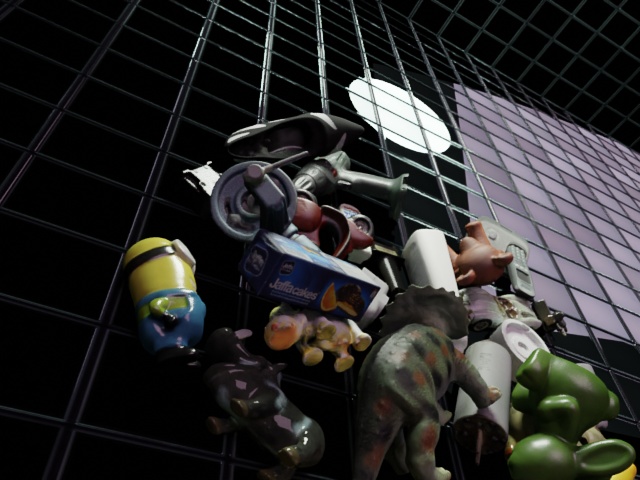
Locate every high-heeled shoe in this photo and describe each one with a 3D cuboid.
[{"bbox_3d":[-0.048,-0.183,0.971,0.145,0.249,0.086,-46,126,-75],"label":"high-heeled shoe"}]

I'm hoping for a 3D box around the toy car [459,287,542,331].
[{"bbox_3d":[0.339,0.136,1.024,0.201,0.056,0.074,13,41,-30],"label":"toy car"}]

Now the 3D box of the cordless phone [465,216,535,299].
[{"bbox_3d":[0.375,0.045,1.121,0.146,0.088,0.184,29,31,-10],"label":"cordless phone"}]

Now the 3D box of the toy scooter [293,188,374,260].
[{"bbox_3d":[-0.002,-0.003,0.886,0.184,0.075,0.135,20,58,-7],"label":"toy scooter"}]

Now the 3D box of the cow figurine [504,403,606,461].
[{"bbox_3d":[0.375,0.307,0.836,0.195,0.085,0.127,26,42,-12],"label":"cow figurine"}]

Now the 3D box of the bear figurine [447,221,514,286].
[{"bbox_3d":[0.282,0.029,1.007,0.132,0.120,0.195,61,10,15],"label":"bear figurine"}]

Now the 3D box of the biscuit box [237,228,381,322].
[{"bbox_3d":[-0.009,0.050,0.684,0.202,0.062,0.059,22,14,-46],"label":"biscuit box"}]

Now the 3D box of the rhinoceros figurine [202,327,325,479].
[{"bbox_3d":[-0.068,0.181,0.615,0.190,0.073,0.112,46,37,14],"label":"rhinoceros figurine"}]

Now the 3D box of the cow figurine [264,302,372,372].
[{"bbox_3d":[-0.016,0.114,0.718,0.167,0.068,0.098,25,15,-43],"label":"cow figurine"}]

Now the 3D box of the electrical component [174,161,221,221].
[{"bbox_3d":[-0.163,-0.065,0.848,0.119,0.047,0.075,42,36,12],"label":"electrical component"}]

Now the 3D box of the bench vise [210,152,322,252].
[{"bbox_3d":[-0.067,-0.027,0.728,0.129,0.240,0.224,-33,78,-12],"label":"bench vise"}]

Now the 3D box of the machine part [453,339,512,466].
[{"bbox_3d":[0.250,0.233,0.817,0.079,0.079,0.243,36,36,0],"label":"machine part"}]

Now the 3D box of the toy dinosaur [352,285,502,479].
[{"bbox_3d":[0.111,0.179,0.684,0.192,0.131,0.405,59,32,4],"label":"toy dinosaur"}]

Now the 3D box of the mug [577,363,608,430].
[{"bbox_3d":[0.461,0.284,0.944,0.109,0.081,0.107,21,47,-33],"label":"mug"}]

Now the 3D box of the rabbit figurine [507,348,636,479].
[{"bbox_3d":[0.316,0.261,0.713,0.159,0.121,0.170,26,57,20],"label":"rabbit figurine"}]

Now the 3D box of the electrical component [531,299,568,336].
[{"bbox_3d":[0.463,0.158,1.081,0.102,0.045,0.078,47,25,-60],"label":"electrical component"}]

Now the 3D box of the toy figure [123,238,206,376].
[{"bbox_3d":[-0.185,0.072,0.640,0.089,0.082,0.180,12,44,-33],"label":"toy figure"}]

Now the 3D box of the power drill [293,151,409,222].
[{"bbox_3d":[0.059,-0.097,1.016,0.207,0.085,0.232,11,27,9],"label":"power drill"}]

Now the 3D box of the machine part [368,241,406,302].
[{"bbox_3d":[0.128,0.057,0.959,0.084,0.039,0.139,21,35,-34],"label":"machine part"}]
